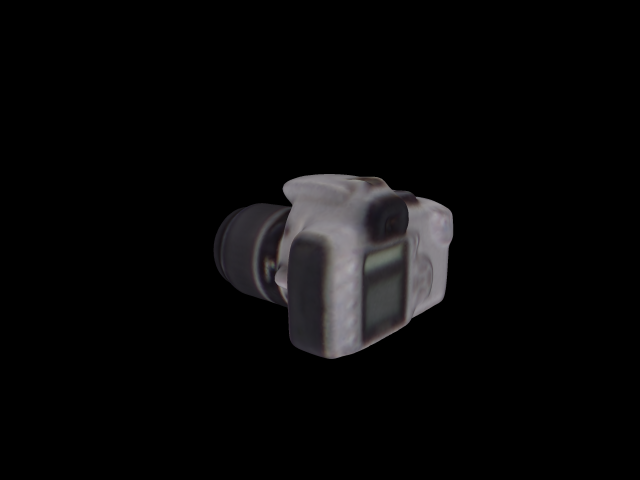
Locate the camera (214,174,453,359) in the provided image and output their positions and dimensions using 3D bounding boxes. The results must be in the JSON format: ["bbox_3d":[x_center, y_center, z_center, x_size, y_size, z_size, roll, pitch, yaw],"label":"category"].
[{"bbox_3d":[0.004,0.001,0.400,0.136,0.101,0.144,11,17,38],"label":"camera"}]
